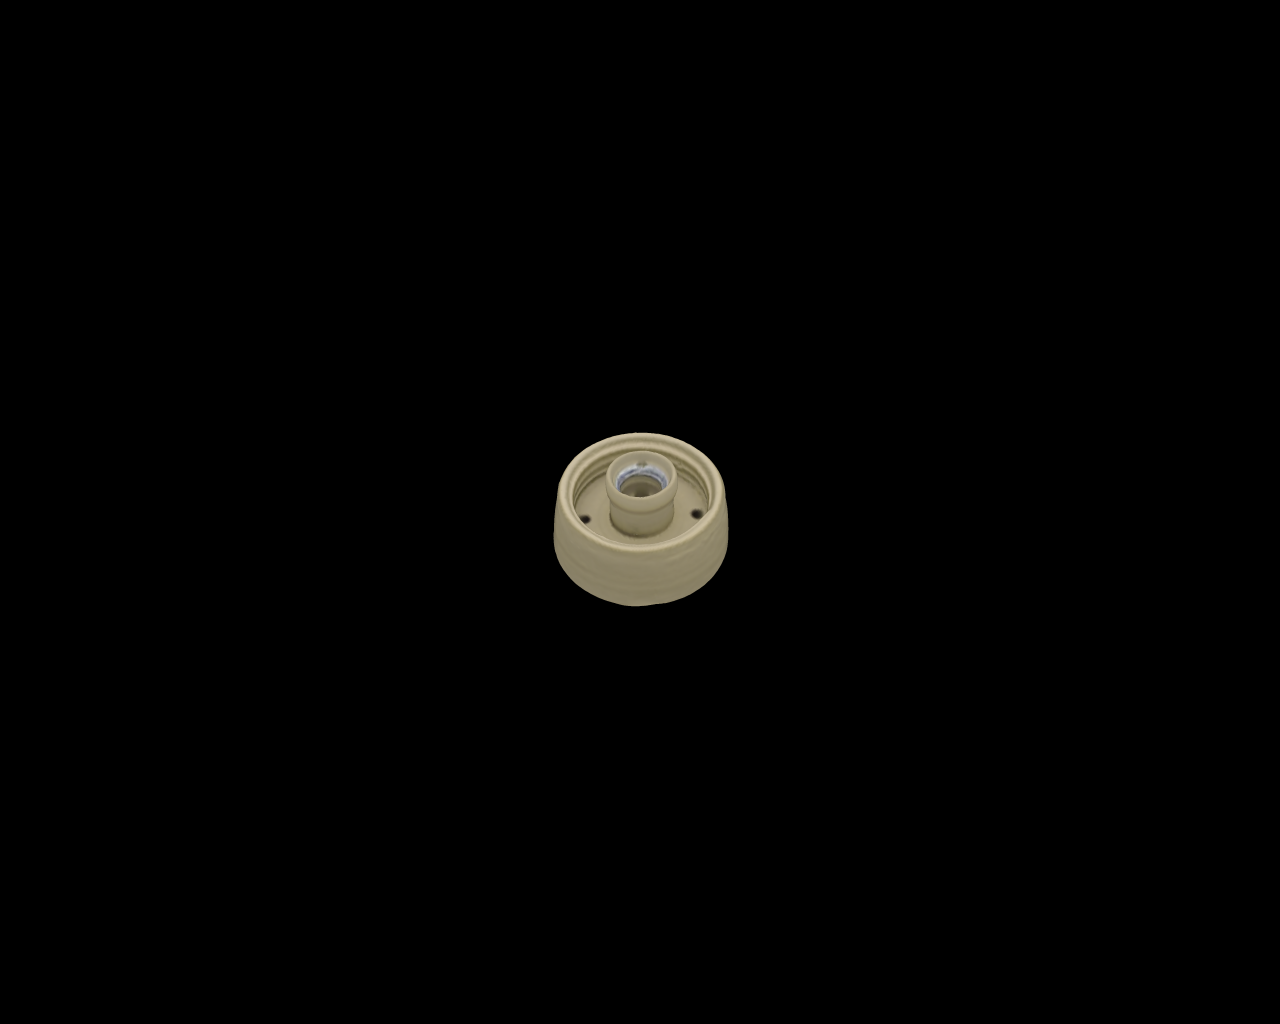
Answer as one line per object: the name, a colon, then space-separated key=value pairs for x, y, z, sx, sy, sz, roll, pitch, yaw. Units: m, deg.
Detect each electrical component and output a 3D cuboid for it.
electrical component: x=0.001 y=-0.003 z=0.650 sx=0.108 sy=0.108 sz=0.060 roll=0 pitch=-43 yaw=0
